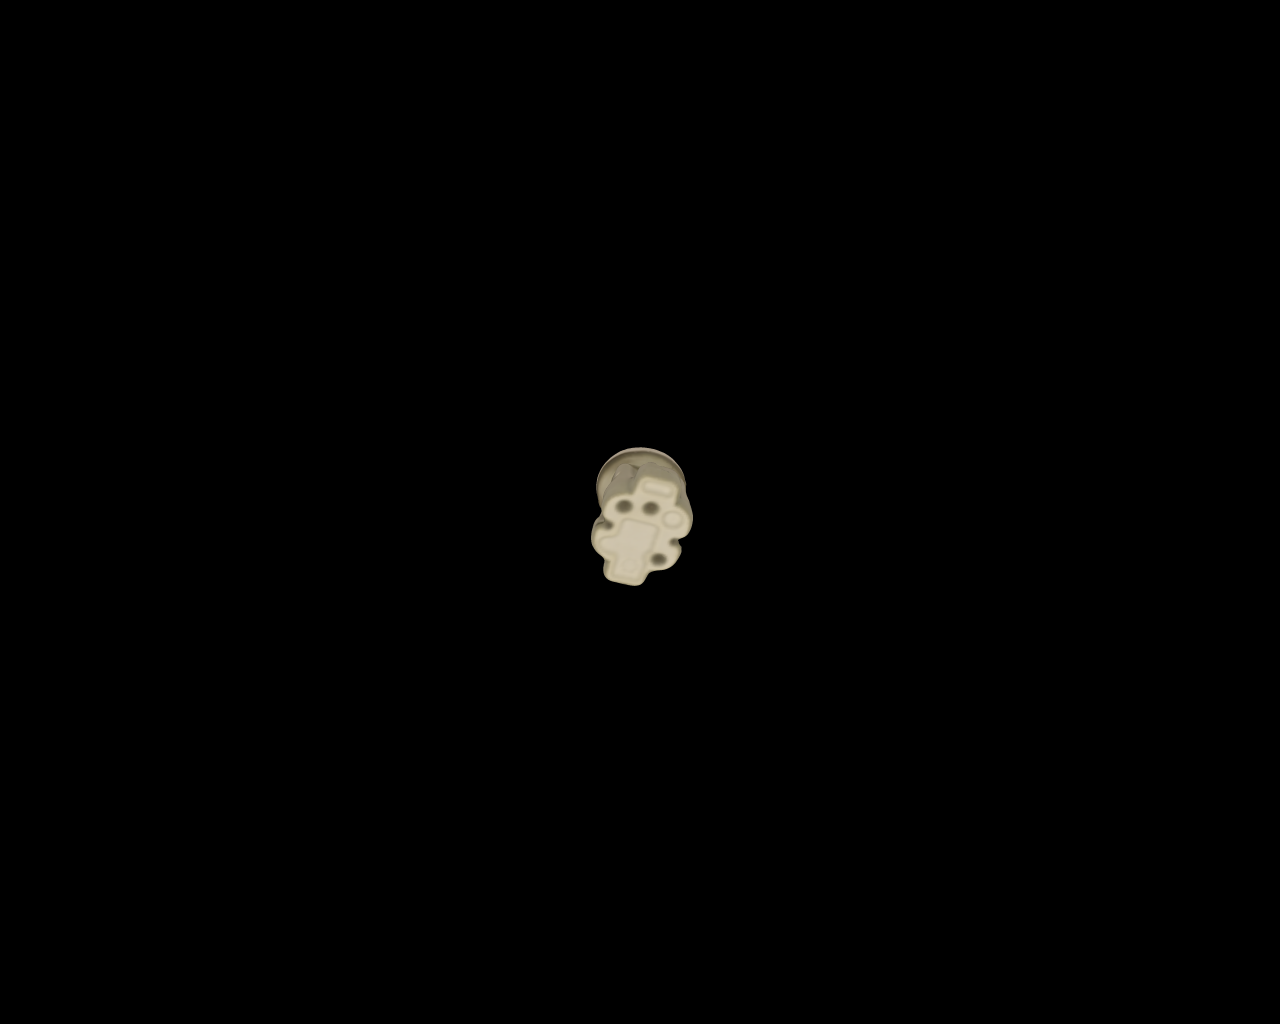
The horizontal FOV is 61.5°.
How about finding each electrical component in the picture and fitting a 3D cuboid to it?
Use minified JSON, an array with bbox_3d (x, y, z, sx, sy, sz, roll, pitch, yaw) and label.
[{"bbox_3d":[0.001,-0.003,0.650,0.058,0.078,0.057,15,32,-9],"label":"electrical component"}]
